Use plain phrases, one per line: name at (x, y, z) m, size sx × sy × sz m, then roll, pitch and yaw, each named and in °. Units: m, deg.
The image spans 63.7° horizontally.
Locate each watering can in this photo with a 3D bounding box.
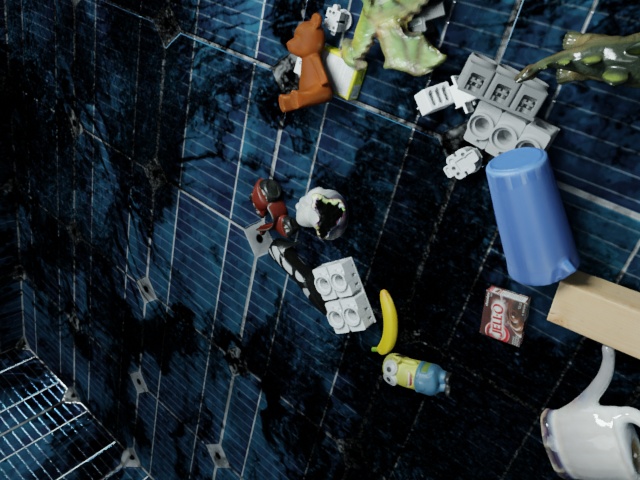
watering can at (0.553, 0.372, 1.038) m, size 0.222 × 0.105 × 0.347 m, roll -21°, pitch 92°, yaw 41°

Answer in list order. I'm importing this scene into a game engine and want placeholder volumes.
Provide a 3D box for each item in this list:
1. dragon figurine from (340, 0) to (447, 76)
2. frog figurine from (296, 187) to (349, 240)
dragon figurine at (0.182, -0.449, 1.018) m, size 0.408 × 0.124 × 0.239 m, roll -6°, pitch 117°, yaw 42°
frog figurine at (0.004, -0.068, 1.344) m, size 0.136 × 0.123 × 0.159 m, roll 62°, pitch 167°, yaw -8°
